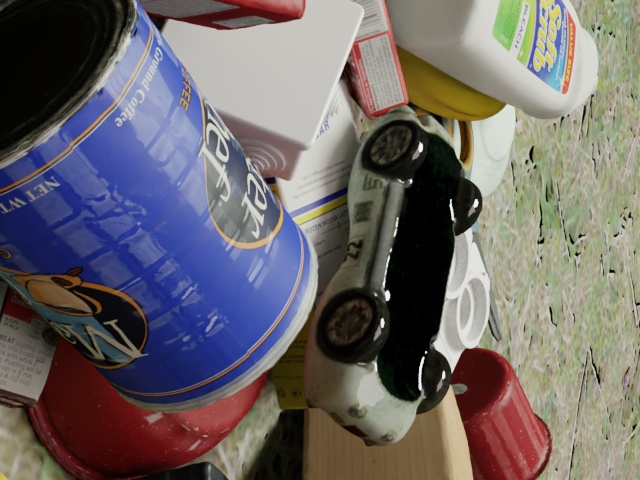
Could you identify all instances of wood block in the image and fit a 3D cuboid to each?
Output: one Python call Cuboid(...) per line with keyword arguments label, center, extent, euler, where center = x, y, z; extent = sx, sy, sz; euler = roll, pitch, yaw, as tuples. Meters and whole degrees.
Cuboid(label="wood block", center=(0.044, 0.169, 0.609), extent=(0.206, 0.091, 0.090), euler=(-90, 163, -56))

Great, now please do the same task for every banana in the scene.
Cuboid(label="banana", center=(0.088, -0.120, 0.761), extent=(0.197, 0.037, 0.069), euler=(0, 72, -49))

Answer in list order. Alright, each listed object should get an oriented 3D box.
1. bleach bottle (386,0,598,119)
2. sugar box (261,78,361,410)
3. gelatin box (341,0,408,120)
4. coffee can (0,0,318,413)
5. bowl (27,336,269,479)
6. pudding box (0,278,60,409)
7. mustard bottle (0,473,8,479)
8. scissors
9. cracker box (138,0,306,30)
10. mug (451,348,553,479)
Cuboid(label="bleach bottle", center=(0.135, -0.145, 0.725), extent=(0.250, 0.068, 0.102), euler=(11, 88, -56))
Cuboid(label="sugar box", center=(-0.004, 0.001, 0.623), extent=(0.093, 0.048, 0.176), euler=(-26, 104, -53))
Cuboid(label="gelatin box", center=(0.020, -0.127, 0.645), extent=(0.073, 0.030, 0.089), euler=(-118, -171, -59))
Cuboid(label="coffee can", center=(-0.076, -0.014, 0.402), extent=(0.140, 0.103, 0.102), euler=(55, 49, -41))
Cuboid(label="bowl", center=(-0.071, 0.048, 0.533), extent=(0.161, 0.055, 0.162), euler=(-10, 102, -56))
Cuboid(label="pudding box", center=(-0.141, 0.004, 0.435), extent=(0.090, 0.039, 0.113), euler=(34, 63, -52))
Cuboid(label="mustard bottle", center=(-0.129, 0.189, 0.454), extent=(0.096, 0.058, 0.191), euler=(-61, 140, -41))
Cuboid(label="scissors", center=(0.097, -0.020, 0.791), extent=(0.096, 0.016, 0.202), euler=(-4, 86, -50))
Cuboid(label="cracker box", center=(-0.101, -0.180, 0.410), extent=(0.213, 0.072, 0.164), euler=(3, 90, -42))
Cuboid(label="mug", center=(0.118, 0.129, 0.813), extent=(0.117, 0.093, 0.081), euler=(-94, 159, -55))
